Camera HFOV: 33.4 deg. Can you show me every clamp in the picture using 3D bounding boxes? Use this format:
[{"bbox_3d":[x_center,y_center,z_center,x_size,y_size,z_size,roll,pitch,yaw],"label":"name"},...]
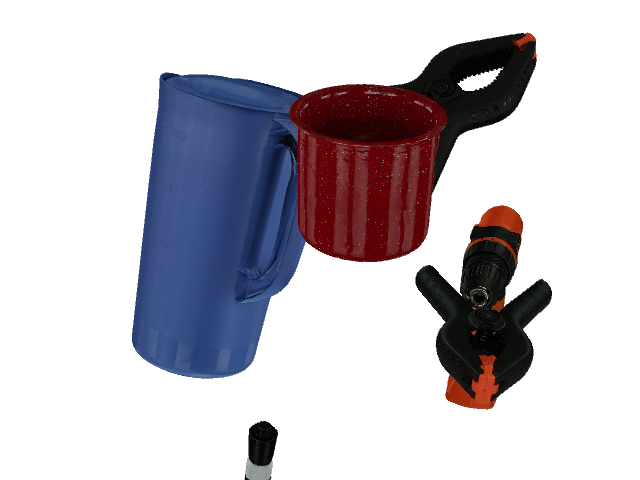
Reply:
[{"bbox_3d":[0.147,0.074,0.898,0.120,0.039,0.171,-2,33,0],"label":"clamp"},{"bbox_3d":[0.110,-0.113,0.935,0.210,0.165,0.036,-27,-38,-8],"label":"clamp"}]

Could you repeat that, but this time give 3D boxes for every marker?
[{"bbox_3d":[-0.043,0.169,0.710,0.020,0.121,0.020,6,31,-4],"label":"marker"}]

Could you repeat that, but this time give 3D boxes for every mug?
[{"bbox_3d":[0.035,-0.045,0.654,0.093,0.081,0.117,22,35,32],"label":"mug"}]

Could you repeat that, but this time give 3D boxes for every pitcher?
[{"bbox_3d":[-0.080,-0.009,0.883,0.145,0.243,0.149,12,17,1],"label":"pitcher"}]

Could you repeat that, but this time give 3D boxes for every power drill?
[{"bbox_3d":[0.169,0.076,1.097,0.057,0.188,0.184,12,27,14],"label":"power drill"}]
